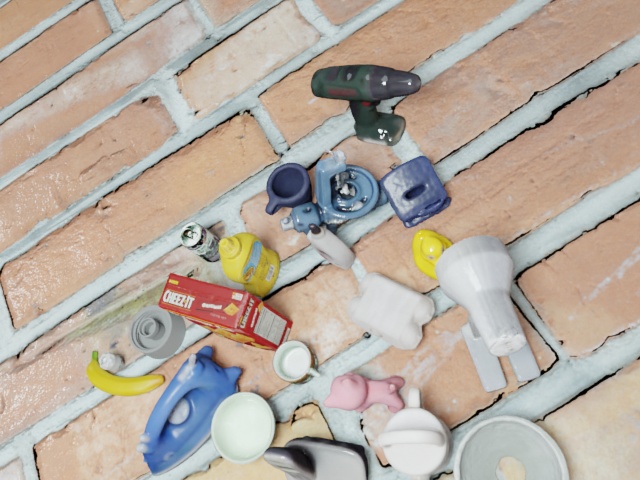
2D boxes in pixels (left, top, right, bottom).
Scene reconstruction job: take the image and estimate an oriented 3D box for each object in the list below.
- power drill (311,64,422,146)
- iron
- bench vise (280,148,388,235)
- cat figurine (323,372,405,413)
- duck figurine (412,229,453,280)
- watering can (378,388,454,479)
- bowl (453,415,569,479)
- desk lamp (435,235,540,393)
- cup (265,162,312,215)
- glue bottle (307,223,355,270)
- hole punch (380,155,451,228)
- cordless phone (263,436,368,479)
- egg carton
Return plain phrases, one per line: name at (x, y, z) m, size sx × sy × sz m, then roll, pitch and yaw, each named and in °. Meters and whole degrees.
power drill at (0.103, -0.270, 1.123) m, size 0.229 × 0.209 × 0.076 m, roll 14°, pitch 75°, yaw 23°
iron at (-0.263, 0.319, 1.049) m, size 0.118 × 0.142 × 0.258 m, roll 28°, pitch 80°, yaw 26°
bench vise at (0.019, -0.074, 1.067) m, size 0.207 × 0.220 × 0.121 m, roll -42°, pitch 63°, yaw -1°
cat figurine at (0.074, 0.258, 0.975) m, size 0.127 × 0.118 × 0.067 m, roll -8°, pitch 67°, yaw 16°
duck figurine at (0.205, 0.018, 1.044) m, size 0.077 × 0.086 × 0.104 m, roll -32°, pitch 63°, yaw 4°
watering can at (0.149, 0.319, 0.883) m, size 0.101 × 0.194 × 0.172 m, roll -26°, pitch 64°, yaw 8°
bowl at (0.293, 0.361, 0.886) m, size 0.167 × 0.075 × 0.167 m, roll -6°, pitch 68°, yaw 16°
desk lamp at (0.273, 0.119, 0.910) m, size 0.118 × 0.214 × 0.203 m, roll -22°, pitch 64°, yaw 9°
cup at (-0.059, -0.088, 1.168) m, size 0.091 × 0.095 × 0.118 m, roll 32°, pitch 82°, yaw 26°
glue bottle at (0.010, 0.004, 1.065) m, size 0.078 × 0.173 × 0.037 m, roll 25°, pitch 79°, yaw 25°
hole punch at (0.183, -0.092, 1.092) m, size 0.108 × 0.091 × 0.101 m, roll -30°, pitch 63°, yaw 5°
cordless phone at (-0.005, 0.366, 0.921) m, size 0.147 × 0.185 × 0.094 m, roll -1°, pitch 69°, yaw 18°
egg carton at (0.126, 0.128, 1.036) m, size 0.150 × 0.069 × 0.107 m, roll 24°, pitch 79°, yaw 25°
